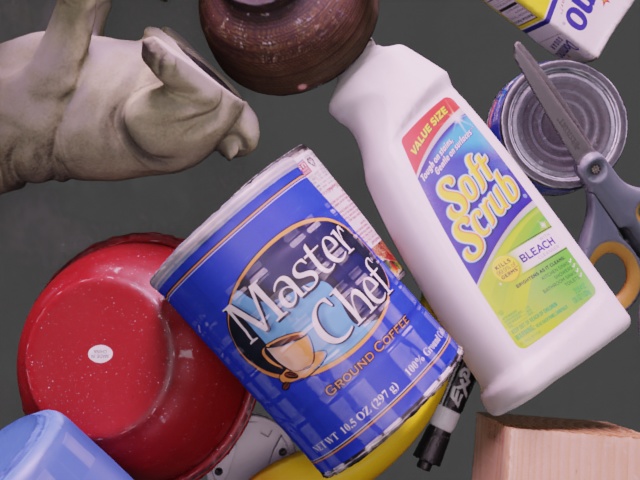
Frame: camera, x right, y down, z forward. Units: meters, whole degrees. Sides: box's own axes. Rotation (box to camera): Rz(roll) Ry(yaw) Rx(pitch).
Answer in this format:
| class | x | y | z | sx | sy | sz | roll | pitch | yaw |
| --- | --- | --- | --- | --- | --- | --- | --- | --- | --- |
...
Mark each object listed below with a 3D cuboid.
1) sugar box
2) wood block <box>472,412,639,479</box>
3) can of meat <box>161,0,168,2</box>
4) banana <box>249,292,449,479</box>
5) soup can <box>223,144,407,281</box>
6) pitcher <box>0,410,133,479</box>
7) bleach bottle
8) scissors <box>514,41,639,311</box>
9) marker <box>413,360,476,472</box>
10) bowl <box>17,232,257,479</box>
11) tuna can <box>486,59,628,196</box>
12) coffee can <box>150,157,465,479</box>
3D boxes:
| class | x | y | z | sx | sy | sz | roll | pitch | yaw |
| --- | --- | --- | --- | --- | --- | --- | --- | --- | --- |
| sugar box | 0.124 | -0.199 | 0.679 | 0.176 | 0.048 | 0.093 | 33 | 84 | -8 |
| wood block | 0.139 | 0.214 | 0.645 | 0.090 | 0.090 | 0.206 | 5 | 87 | -4 |
| can of meat | -0.086 | -0.197 | 0.645 | 0.057 | 0.102 | 0.084 | 44 | 86 | -1 |
| banana | 0.030 | 0.102 | 0.647 | 0.069 | 0.037 | 0.197 | 42 | 61 | -5 |
| soup can | -0.004 | 0.001 | 0.656 | 0.068 | 0.068 | 0.102 | -38 | 90 | -6 |
| pitcher | -0.096 | 0.205 | 0.574 | 0.149 | 0.145 | 0.242 | -45 | 106 | -21 |
| bleach bottle | 0.076 | -0.024 | 0.655 | 0.102 | 0.068 | 0.251 | -31 | 80 | -21 |
| scissors | 0.161 | -0.026 | 0.664 | 0.201 | 0.016 | 0.096 | 35 | 96 | -23 |
| marker | 0.090 | 0.091 | 0.683 | 0.020 | 0.020 | 0.121 | 24 | 85 | -3 |
| bowl | -0.118 | 0.070 | 0.624 | 0.162 | 0.055 | 0.162 | -3 | 80 | 15 |
| tuna can | 0.153 | -0.072 | 0.690 | 0.086 | 0.034 | 0.086 | 0 | 87 | -5 |
| coffee can | -0.007 | 0.041 | 0.574 | 0.103 | 0.103 | 0.140 | -42 | 89 | -6 |
